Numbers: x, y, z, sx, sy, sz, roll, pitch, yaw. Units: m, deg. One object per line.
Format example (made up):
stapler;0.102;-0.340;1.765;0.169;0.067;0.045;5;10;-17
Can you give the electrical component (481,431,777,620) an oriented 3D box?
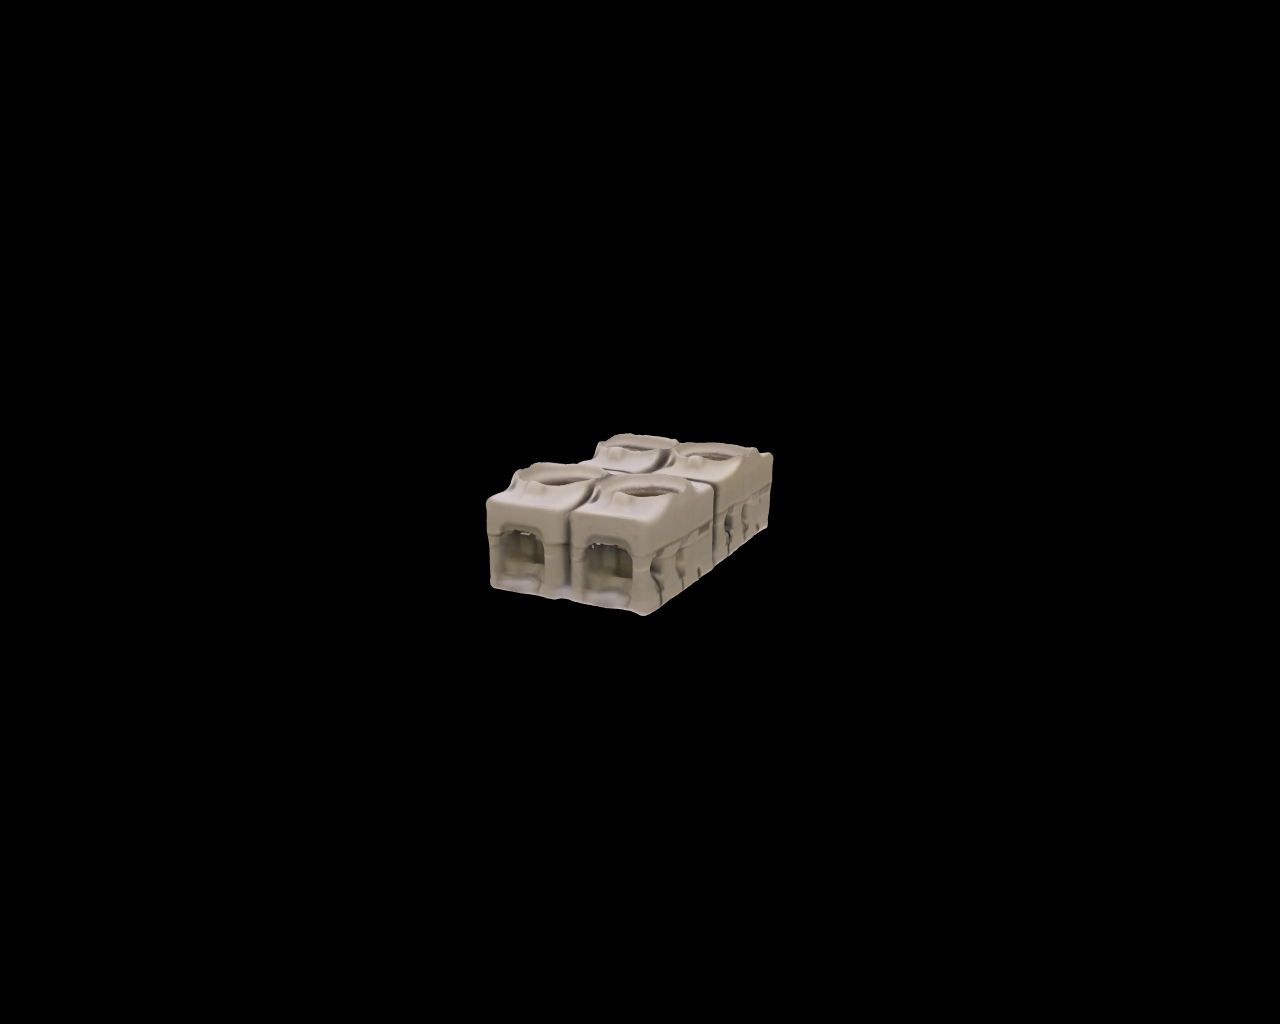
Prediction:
electrical component;0.001;-0.003;0.650;0.105;0.060;0.186;8;18;27
